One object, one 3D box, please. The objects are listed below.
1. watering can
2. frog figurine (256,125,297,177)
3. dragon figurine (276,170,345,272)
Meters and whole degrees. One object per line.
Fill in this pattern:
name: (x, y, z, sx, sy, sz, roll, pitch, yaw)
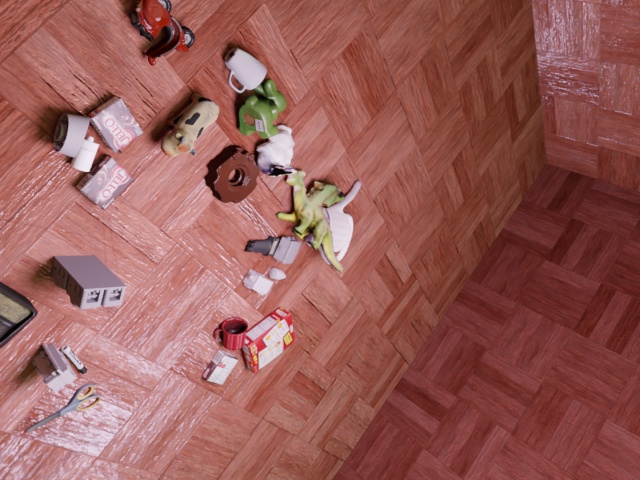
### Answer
watering can: (0.057, -0.078, 1.987, 0.223, 0.104, 0.348, 15, 87, -49)
frog figurine: (-0.143, -0.288, 1.650, 0.137, 0.121, 0.161, 0, 76, -39)
dragon figurine: (0.006, -0.092, 1.834, 0.405, 0.122, 0.245, 43, 76, -25)
